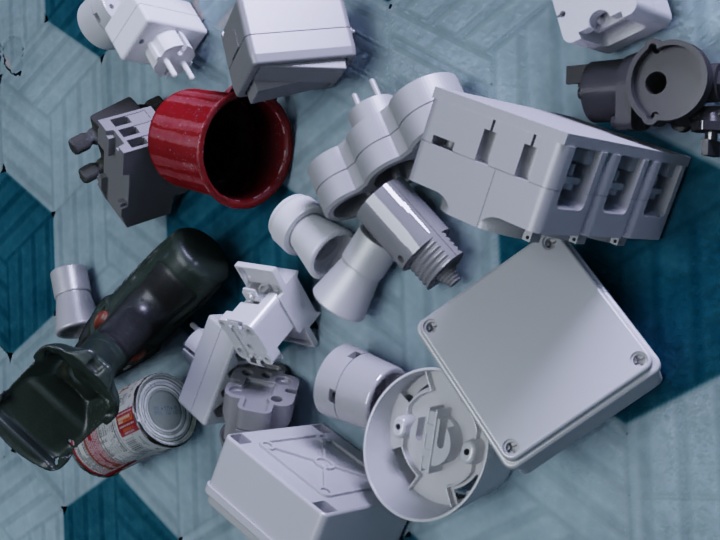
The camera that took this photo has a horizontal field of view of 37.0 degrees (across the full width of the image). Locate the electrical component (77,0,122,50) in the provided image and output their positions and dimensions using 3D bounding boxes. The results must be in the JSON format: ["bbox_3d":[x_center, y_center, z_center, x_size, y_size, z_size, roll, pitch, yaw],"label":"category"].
[{"bbox_3d":[-0.220,-0.229,0.962,0.047,0.055,0.055,-23,76,42],"label":"electrical component"}]

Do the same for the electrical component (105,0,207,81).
[{"bbox_3d":[-0.164,-0.189,0.907,0.047,0.066,0.076,-47,62,31],"label":"electrical component"}]

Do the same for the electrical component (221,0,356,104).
[{"bbox_3d":[-0.046,-0.164,0.794,0.062,0.096,0.061,141,117,-66],"label":"electrical component"}]

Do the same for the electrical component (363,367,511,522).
[{"bbox_3d":[0.054,0.115,0.726,0.099,0.064,0.099,1,91,40],"label":"electrical component"}]

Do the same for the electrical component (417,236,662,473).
[{"bbox_3d":[0.110,0.051,0.660,0.109,0.056,0.108,-36,66,6],"label":"electrical component"}]

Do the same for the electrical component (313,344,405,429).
[{"bbox_3d":[0.002,0.087,0.778,0.047,0.055,0.055,18,102,35],"label":"electrical component"}]

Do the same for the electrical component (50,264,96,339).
[{"bbox_3d":[-0.271,0.028,1.018,0.044,0.044,0.065,-30,67,37],"label":"electrical component"}]

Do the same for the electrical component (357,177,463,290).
[{"bbox_3d":[0.040,-0.021,0.749,0.081,0.043,0.043,49,121,13],"label":"electrical component"}]

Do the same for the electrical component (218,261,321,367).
[{"bbox_3d":[-0.071,0.035,0.824,0.042,0.063,0.081,7,136,40],"label":"electrical component"}]

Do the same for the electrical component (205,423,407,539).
[{"bbox_3d":[-0.035,0.163,0.775,0.109,0.109,0.056,31,107,36],"label":"electrical component"}]

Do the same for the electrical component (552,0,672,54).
[{"bbox_3d":[0.147,-0.182,0.650,0.050,0.056,0.089,-22,77,38],"label":"electrical component"}]

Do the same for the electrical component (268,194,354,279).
[{"bbox_3d":[-0.037,-0.026,0.815,0.055,0.045,0.045,42,116,32],"label":"electrical component"}]

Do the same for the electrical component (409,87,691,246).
[{"bbox_3d":[0.111,-0.055,0.620,0.089,0.150,0.061,27,107,37],"label":"electrical component"}]

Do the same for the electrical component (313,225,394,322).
[{"bbox_3d":[0.000,0.000,0.788,0.044,0.044,0.065,44,113,31],"label":"electrical component"}]

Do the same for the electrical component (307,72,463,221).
[{"bbox_3d":[0.015,-0.100,0.765,0.138,0.052,0.073,-35,69,35],"label":"electrical component"}]

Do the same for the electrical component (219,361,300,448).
[{"bbox_3d":[-0.079,0.115,0.838,0.058,0.078,0.057,10,113,2],"label":"electrical component"}]

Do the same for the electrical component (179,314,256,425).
[{"bbox_3d":[-0.120,0.071,0.885,0.076,0.047,0.083,35,112,35],"label":"electrical component"}]
